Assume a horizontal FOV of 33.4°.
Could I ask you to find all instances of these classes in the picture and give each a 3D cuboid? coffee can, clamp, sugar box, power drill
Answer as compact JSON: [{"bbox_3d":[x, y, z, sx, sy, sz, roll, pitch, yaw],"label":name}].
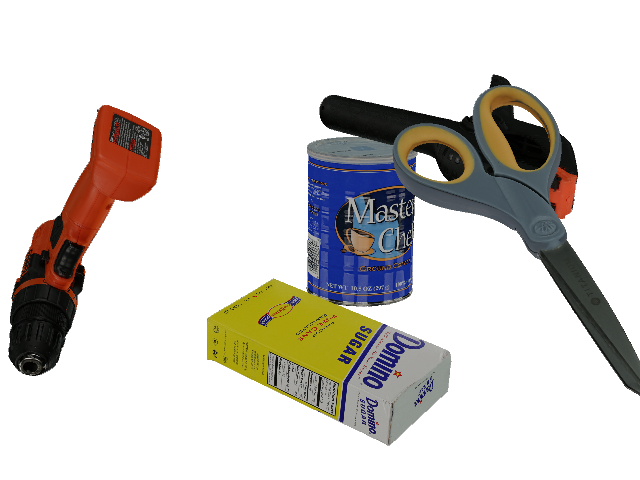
[{"bbox_3d":[0.038,-0.020,1.006,0.103,0.140,0.103,0,15,0],"label":"coffee can"},{"bbox_3d":[0.102,-0.070,0.752,0.164,0.036,0.210,-8,29,-17],"label":"clamp"},{"bbox_3d":[0.005,0.090,0.842,0.176,0.048,0.093,18,30,30],"label":"sugar box"},{"bbox_3d":[-0.196,-0.003,0.867,0.057,0.188,0.184,25,28,-23],"label":"power drill"}]

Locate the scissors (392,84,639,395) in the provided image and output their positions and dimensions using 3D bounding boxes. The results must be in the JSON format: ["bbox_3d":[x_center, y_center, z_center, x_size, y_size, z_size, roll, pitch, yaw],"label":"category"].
[{"bbox_3d":[0.087,-0.005,0.513,0.096,0.201,0.016,-7,-43,6],"label":"scissors"}]
